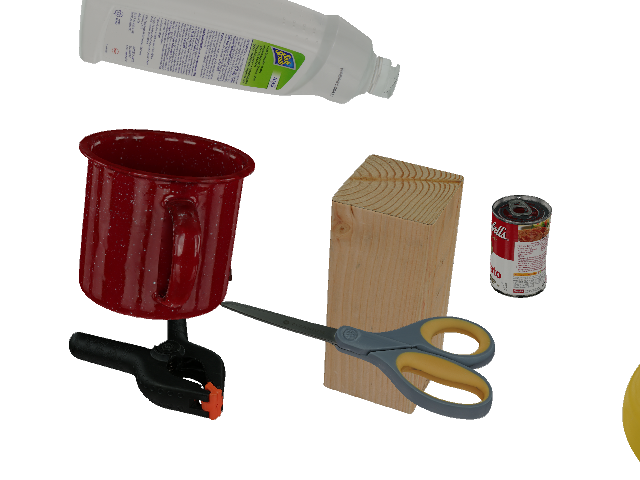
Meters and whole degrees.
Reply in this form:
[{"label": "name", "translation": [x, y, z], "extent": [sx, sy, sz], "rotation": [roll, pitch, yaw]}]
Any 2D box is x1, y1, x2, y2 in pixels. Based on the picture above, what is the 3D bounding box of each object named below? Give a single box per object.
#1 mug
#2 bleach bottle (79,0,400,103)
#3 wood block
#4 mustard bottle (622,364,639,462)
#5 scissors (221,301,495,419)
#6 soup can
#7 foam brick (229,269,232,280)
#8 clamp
[{"label": "mug", "translation": [-0.082, -0.005, 0.565], "extent": [0.093, 0.081, 0.117], "rotation": [2, 20, -22]}, {"label": "bleach bottle", "translation": [-0.062, -0.157, 0.855], "extent": [0.250, 0.068, 0.103], "rotation": [15, -29, -7]}, {"label": "wood block", "translation": [0.063, 0.040, 0.955], "extent": [0.091, 0.206, 0.090], "rotation": [16, 36, 19]}, {"label": "mustard bottle", "translation": [0.212, 0.104, 0.560], "extent": [0.096, 0.058, 0.191], "rotation": [-2, 37, 2]}, {"label": "scissors", "translation": [0.037, 0.063, 0.759], "extent": [0.202, 0.016, 0.096], "rotation": [26, 42, 22]}, {"label": "soup can", "translation": [0.233, 0.007, 1.244], "extent": [0.068, 0.102, 0.068], "rotation": [-3, 30, 1]}, {"label": "foam brick", "translation": [-0.146, 0.018, 1.253], "extent": [0.078, 0.053, 0.051], "rotation": [-7, 27, -8]}, {"label": "clamp", "translation": [-0.136, 0.106, 0.982], "extent": [0.172, 0.039, 0.120], "rotation": [27, 42, 34]}]
